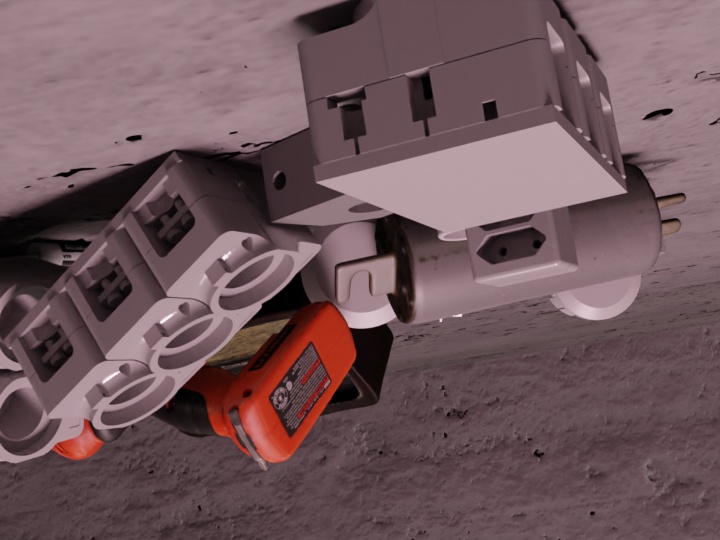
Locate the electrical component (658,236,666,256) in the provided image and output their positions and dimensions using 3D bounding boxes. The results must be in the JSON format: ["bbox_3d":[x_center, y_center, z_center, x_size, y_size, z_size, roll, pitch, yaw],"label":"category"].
[{"bbox_3d":[0.191,-0.034,0.777,0.048,0.055,0.066,-8,171,-5],"label":"electrical component"}]

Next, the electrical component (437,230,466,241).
[{"bbox_3d":[0.061,-0.044,0.622,0.040,0.046,0.040,-9,171,-1],"label":"electrical component"}]

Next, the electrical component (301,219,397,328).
[{"bbox_3d":[0.000,0.000,0.734,0.080,0.080,0.051,-8,176,-2],"label":"electrical component"}]

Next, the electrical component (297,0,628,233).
[{"bbox_3d":[0.048,-0.063,0.438,0.089,0.061,0.150,-12,170,21],"label":"electrical component"}]

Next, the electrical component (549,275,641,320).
[{"bbox_3d":[0.207,0.005,0.966,0.080,0.080,0.051,-8,176,-6],"label":"electrical component"}]

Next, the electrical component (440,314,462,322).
[{"bbox_3d":[0.063,0.015,0.964,0.055,0.066,0.048,-1,-154,3],"label":"electrical component"}]

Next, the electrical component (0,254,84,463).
[{"bbox_3d":[-0.239,0.058,0.587,0.060,0.105,0.186,13,-165,36],"label":"electrical component"}]

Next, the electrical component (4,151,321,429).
[{"bbox_3d":[-0.104,0.016,0.581,0.150,0.061,0.089,-44,157,20],"label":"electrical component"}]

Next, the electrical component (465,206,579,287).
[{"bbox_3d":[0.089,-0.035,0.582,0.047,0.083,0.076,-13,170,25],"label":"electrical component"}]
